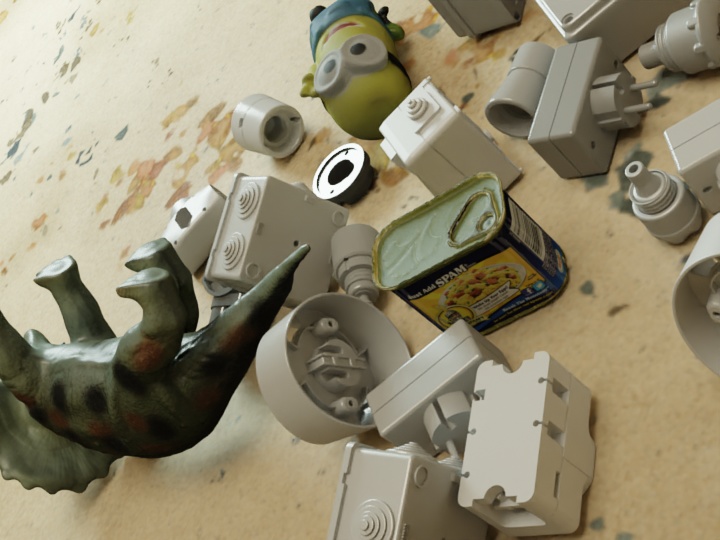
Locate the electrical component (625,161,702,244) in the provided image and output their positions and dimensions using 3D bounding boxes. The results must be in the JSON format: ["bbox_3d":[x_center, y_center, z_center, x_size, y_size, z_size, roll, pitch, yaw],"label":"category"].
[{"bbox_3d":[0.178,-0.043,0.643,0.035,0.061,0.035,-28,43,29],"label":"electrical component"}]

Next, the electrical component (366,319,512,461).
[{"bbox_3d":[0.057,0.089,0.672,0.083,0.047,0.075,-41,38,14],"label":"electrical component"}]

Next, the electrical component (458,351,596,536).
[{"bbox_3d":[0.097,0.101,0.612,0.050,0.056,0.089,-15,50,39],"label":"electrical component"}]

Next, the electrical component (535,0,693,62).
[{"bbox_3d":[0.186,-0.215,0.785,0.109,0.056,0.108,-39,38,17],"label":"electrical component"}]

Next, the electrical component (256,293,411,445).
[{"bbox_3d":[-0.019,0.068,0.733,0.064,0.099,0.099,-32,40,34],"label":"electrical component"}]

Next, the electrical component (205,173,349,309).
[{"bbox_3d":[-0.062,-0.021,0.841,0.048,0.100,0.099,5,77,52],"label":"electrical component"}]

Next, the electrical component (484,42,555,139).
[{"bbox_3d":[0.124,-0.136,0.797,0.044,0.044,0.065,-1,55,46],"label":"electrical component"}]

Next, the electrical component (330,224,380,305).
[{"bbox_3d":[0.000,0.000,0.813,0.040,0.040,0.078,-33,40,23],"label":"electrical component"}]

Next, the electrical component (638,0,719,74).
[{"bbox_3d":[0.215,-0.150,0.711,0.062,0.048,0.048,-15,50,48],"label":"electrical component"}]

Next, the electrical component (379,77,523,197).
[{"bbox_3d":[0.059,-0.088,0.778,0.061,0.096,0.061,-45,37,12],"label":"electrical component"}]

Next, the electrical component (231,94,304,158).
[{"bbox_3d":[-0.085,-0.133,1.004,0.047,0.055,0.055,26,80,49],"label":"electrical component"}]

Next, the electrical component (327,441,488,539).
[{"bbox_3d":[0.029,0.150,0.606,0.048,0.100,0.099,-1,71,41],"label":"electrical component"}]

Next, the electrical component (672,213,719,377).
[{"bbox_3d":[0.209,0.015,0.536,0.099,0.099,0.064,0,53,46],"label":"electrical component"}]

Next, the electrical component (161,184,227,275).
[{"bbox_3d":[-0.155,-0.044,1.012,0.077,0.043,0.079,-49,36,4],"label":"electrical component"}]

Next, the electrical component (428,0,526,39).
[{"bbox_3d":[0.099,-0.259,0.896,0.057,0.078,0.113,-10,53,38],"label":"electrical component"}]

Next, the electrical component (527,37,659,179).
[{"bbox_3d":[0.166,-0.112,0.727,0.076,0.047,0.083,-5,56,45],"label":"electrical component"}]

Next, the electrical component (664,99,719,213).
[{"bbox_3d":[0.224,-0.059,0.621,0.066,0.047,0.076,-31,41,25],"label":"electrical component"}]
